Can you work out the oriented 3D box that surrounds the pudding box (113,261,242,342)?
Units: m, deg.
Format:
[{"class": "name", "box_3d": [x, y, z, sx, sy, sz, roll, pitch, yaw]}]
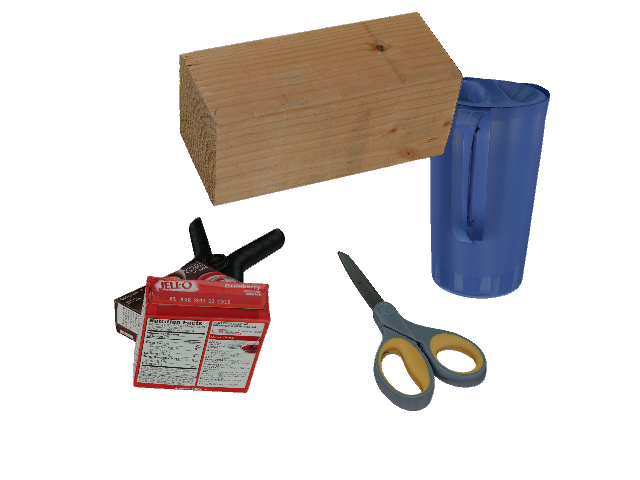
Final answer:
[{"class": "pudding box", "box_3d": [-0.118, 0.066, 0.979, 0.090, 0.039, 0.113, 22, 33, 32]}]

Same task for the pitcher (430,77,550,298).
[{"class": "pitcher", "box_3d": [0.182, -0.057, 1.221, 0.149, 0.243, 0.145, -9, 24, -22]}]

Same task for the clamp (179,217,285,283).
[{"class": "clamp", "box_3d": [-0.110, 0.032, 1.243, 0.120, 0.039, 0.171, -2, 40, 12]}]

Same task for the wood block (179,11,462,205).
[{"class": "wood block", "box_3d": [-0.002, -0.109, 0.863, 0.205, 0.091, 0.090, -14, -38, -18]}]

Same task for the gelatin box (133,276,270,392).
[{"class": "gelatin box", "box_3d": [-0.074, 0.058, 0.647, 0.073, 0.030, 0.089, 4, -38, -12]}]

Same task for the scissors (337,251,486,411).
[{"class": "scissors", "box_3d": [0.073, 0.064, 0.868, 0.096, 0.016, 0.202, -3, 35, -5]}]
